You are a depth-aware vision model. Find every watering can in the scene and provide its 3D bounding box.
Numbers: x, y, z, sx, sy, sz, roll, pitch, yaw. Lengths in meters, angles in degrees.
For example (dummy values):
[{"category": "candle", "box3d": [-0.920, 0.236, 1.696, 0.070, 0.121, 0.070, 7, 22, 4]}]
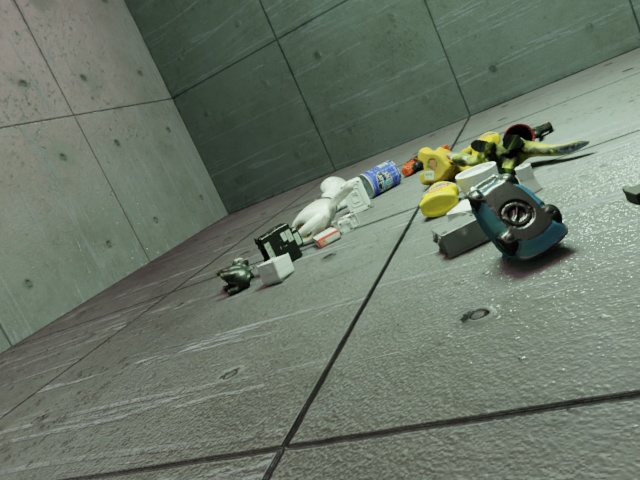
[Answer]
[{"category": "watering can", "box3d": [0.005, -0.085, 1.682, 0.343, 0.104, 0.228, -42, 5, 23]}]

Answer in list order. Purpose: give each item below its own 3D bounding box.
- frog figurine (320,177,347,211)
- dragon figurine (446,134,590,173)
[{"category": "frog figurine", "box3d": [0.054, -0.180, 2.041, 0.121, 0.137, 0.162, -38, 1, 28]}, {"category": "dragon figurine", "box3d": [0.542, -0.245, 1.441, 0.409, 0.121, 0.245, -2, 15, 35]}]
